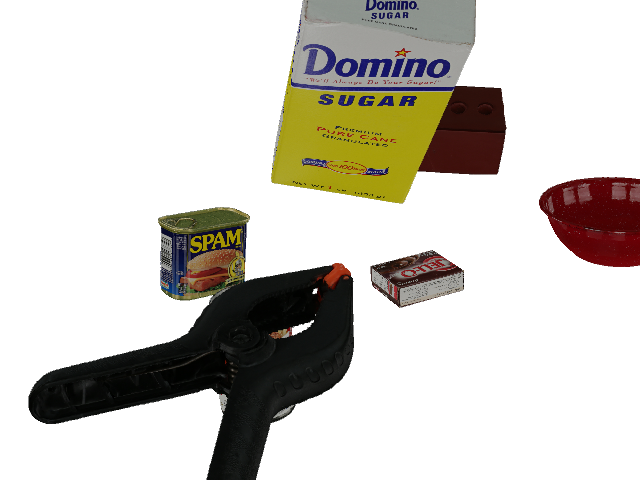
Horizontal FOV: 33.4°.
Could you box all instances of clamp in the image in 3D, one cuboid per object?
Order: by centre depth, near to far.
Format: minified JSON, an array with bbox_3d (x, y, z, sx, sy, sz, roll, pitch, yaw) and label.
[{"bbox_3d":[-0.034,0.065,0.497,0.171,0.039,0.120,-29,51,-33],"label":"clamp"}]

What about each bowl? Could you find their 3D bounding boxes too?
[{"bbox_3d":[0.309,-0.015,1.111,0.162,0.055,0.162,-3,23,1],"label":"bowl"}]

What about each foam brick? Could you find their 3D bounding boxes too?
[{"bbox_3d":[0.110,-0.091,0.874,0.078,0.053,0.051,2,-41,1],"label":"foam brick"}]

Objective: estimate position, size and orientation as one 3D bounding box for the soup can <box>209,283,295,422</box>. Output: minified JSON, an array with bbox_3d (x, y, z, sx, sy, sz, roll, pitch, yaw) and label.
[{"bbox_3d":[-0.055,0.095,0.900,0.068,0.102,0.068,-3,24,1],"label":"soup can"}]

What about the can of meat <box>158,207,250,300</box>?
[{"bbox_3d":[-0.130,0.014,1.194,0.101,0.084,0.058,-11,23,-38],"label":"can of meat"}]

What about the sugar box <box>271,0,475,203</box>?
[{"bbox_3d":[0.025,-0.086,0.635,0.093,0.048,0.176,8,-25,-4],"label":"sugar box"}]

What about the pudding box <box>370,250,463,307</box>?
[{"bbox_3d":[0.144,0.056,1.586,0.113,0.039,0.090,-16,24,-20],"label":"pudding box"}]
